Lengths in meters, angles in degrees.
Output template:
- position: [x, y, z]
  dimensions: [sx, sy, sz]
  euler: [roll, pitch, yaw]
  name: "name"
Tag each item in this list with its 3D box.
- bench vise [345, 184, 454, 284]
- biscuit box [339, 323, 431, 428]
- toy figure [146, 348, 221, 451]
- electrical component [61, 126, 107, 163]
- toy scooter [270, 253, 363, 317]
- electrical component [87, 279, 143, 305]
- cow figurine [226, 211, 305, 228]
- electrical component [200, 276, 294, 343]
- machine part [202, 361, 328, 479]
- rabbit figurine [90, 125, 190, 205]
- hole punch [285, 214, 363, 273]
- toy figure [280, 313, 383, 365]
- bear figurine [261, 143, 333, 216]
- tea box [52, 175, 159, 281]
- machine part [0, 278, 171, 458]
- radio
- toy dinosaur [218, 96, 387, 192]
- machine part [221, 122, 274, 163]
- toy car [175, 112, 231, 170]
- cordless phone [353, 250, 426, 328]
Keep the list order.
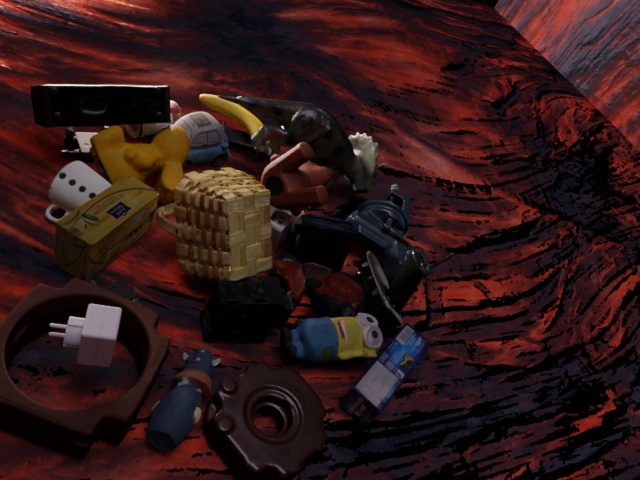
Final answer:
- position: [0.165, -0.027, 1.162]
  dimensions: [0.224, 0.128, 0.241]
  euler: [24, 47, -5]
  name: "bench vise"
- position: [0.115, 0.223, 0.914]
  dimensions: [0.059, 0.062, 0.203]
  euler: [40, 41, 13]
  name: "biscuit box"
- position: [-0.188, 0.216, 0.749]
  dimensions: [0.064, 0.057, 0.154]
  euler: [31, 35, -6]
  name: "toy figure"
- position: [-0.443, -0.188, 1.031]
  dimensions: [0.102, 0.045, 0.078]
  euler: [0, 46, -30]
  name: "electrical component"
- position: [-0.008, 0.090, 0.954]
  dimensions: [0.184, 0.075, 0.135]
  euler: [24, 19, -6]
  name: "toy scooter"
- position: [-0.318, 0.089, 0.832]
  dimensions: [0.094, 0.021, 0.063]
  euler: [41, 41, 16]
  name: "electrical component"
- position: [-0.109, -0.075, 1.096]
  dimensions: [0.167, 0.068, 0.098]
  euler: [19, 35, -14]
  name: "cow figurine"
- position: [-0.114, 0.111, 0.856]
  dimensions: [0.134, 0.114, 0.058]
  euler: [3, 48, -25]
  name: "electrical component"
- position: [-0.074, 0.259, 0.771]
  dimensions: [0.179, 0.056, 0.179]
  euler: [17, 41, -16]
  name: "machine part"
- position: [-0.312, -0.148, 0.987]
  dimensions: [0.173, 0.122, 0.162]
  euler: [-32, 88, -28]
  name: "rabbit figurine"
- position: [-0.002, -0.003, 1.049]
  dimensions: [0.142, 0.115, 0.092]
  euler: [12, 35, -20]
  name: "hole punch"
- position: [0.020, 0.166, 0.905]
  dimensions: [0.180, 0.089, 0.082]
  euler: [-5, 81, -22]
  name: "toy figure"
- position: [-0.021, -0.114, 1.027]
  dimensions: [0.196, 0.132, 0.120]
  euler: [-17, 90, -59]
  name: "bear figurine"
- position: [-0.345, -0.022, 0.874]
  dimensions: [0.068, 0.098, 0.170]
  euler: [32, 38, 4]
  name: "tea box"
- position: [-0.318, 0.163, 0.706]
  dimensions: [0.201, 0.087, 0.201]
  euler: [24, 39, -6]
  name: "machine part"
- position: [-0.394, -0.246, 0.979]
  dimensions: [0.229, 0.073, 0.131]
  euler: [-10, 17, -28]
  name: "radio"
- position: [-0.010, -0.216, 1.158]
  dimensions: [0.404, 0.192, 0.131]
  euler: [41, 18, -34]
  name: "toy dinosaur"
- position: [-0.169, -0.223, 1.235]
  dimensions: [0.139, 0.039, 0.084]
  euler: [20, 45, -13]
  name: "machine part"
- position: [-0.260, -0.217, 1.126]
  dimensions: [0.161, 0.103, 0.109]
  euler: [-18, 58, -44]
  name: "toy car"
- position: [0.129, 0.062, 0.996]
  dimensions: [0.089, 0.184, 0.147]
  euler: [4, 46, -22]
  name: "cordless phone"
